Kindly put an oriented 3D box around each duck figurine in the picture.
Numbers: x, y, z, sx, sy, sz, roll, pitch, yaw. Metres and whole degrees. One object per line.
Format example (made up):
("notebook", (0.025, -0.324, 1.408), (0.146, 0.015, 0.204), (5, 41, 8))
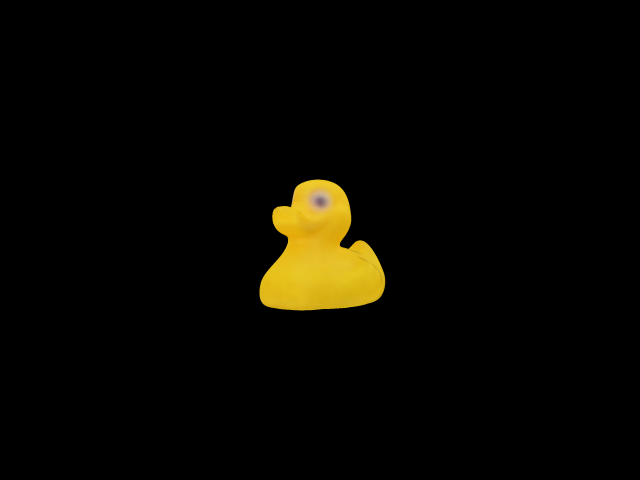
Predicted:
("duck figurine", (0.004, 0.001, 0.400), (0.077, 0.086, 0.105), (0, 0, 40))
